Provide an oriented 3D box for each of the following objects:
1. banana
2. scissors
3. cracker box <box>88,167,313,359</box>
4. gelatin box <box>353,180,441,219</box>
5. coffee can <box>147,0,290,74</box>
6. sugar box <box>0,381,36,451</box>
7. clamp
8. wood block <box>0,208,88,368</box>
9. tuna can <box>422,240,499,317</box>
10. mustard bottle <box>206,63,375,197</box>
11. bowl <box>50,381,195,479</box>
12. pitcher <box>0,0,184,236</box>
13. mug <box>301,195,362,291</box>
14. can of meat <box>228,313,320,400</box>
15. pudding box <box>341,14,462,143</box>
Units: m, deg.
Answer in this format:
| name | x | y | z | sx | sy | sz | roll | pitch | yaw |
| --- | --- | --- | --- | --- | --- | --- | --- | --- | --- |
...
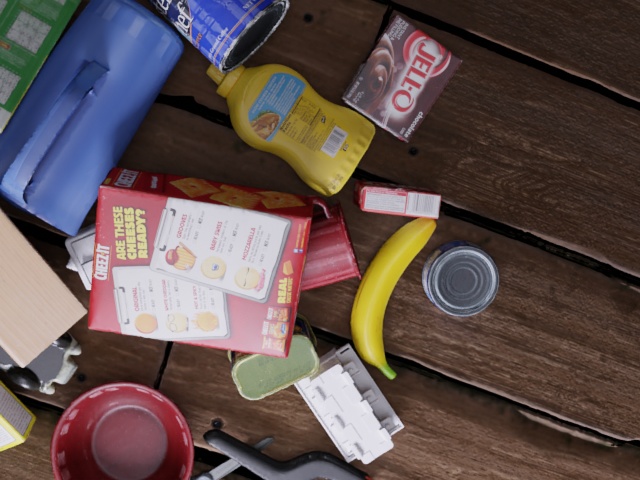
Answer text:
| name | x | y | z | sx | sy | sz | roll | pitch | yaw |
| --- | --- | --- | --- | --- | --- | --- | --- | --- | --- |
| banana | 0.077 | 0.060 | 1.229 | 0.069 | 0.037 | 0.198 | 11 | 100 | -21 |
| scissors | -0.155 | 0.277 | 1.256 | 0.096 | 0.016 | 0.202 | 42 | 94 | -10 |
| cracker box | -0.123 | 0.023 | 1.109 | 0.213 | 0.072 | 0.164 | 9 | 112 | -1 |
| gelatin box | 0.085 | -0.047 | 1.191 | 0.089 | 0.073 | 0.030 | 6 | 98 | -5 |
| coffee can | -0.117 | -0.257 | 1.105 | 0.140 | 0.103 | 0.103 | 44 | 94 | 3 |
| sugar box | -0.404 | 0.162 | 1.166 | 0.093 | 0.048 | 0.176 | -23 | 117 | 23 |
| clamp | -0.041 | 0.304 | 1.257 | 0.209 | 0.036 | 0.165 | 5 | 106 | -11 |
| wood block | -0.342 | 0.019 | 1.081 | 0.090 | 0.090 | 0.206 | -42 | 120 | -14 |
| tuna can | 0.163 | 0.045 | 1.233 | 0.086 | 0.034 | 0.086 | -1 | 100 | -5 |
| mustard bottle | -0.040 | -0.137 | 1.170 | 0.191 | 0.058 | 0.096 | 34 | 77 | -9 |
| bowl | -0.221 | 0.238 | 1.216 | 0.162 | 0.055 | 0.162 | 0 | 90 | -1 |
| pitcher | -0.248 | -0.135 | 1.104 | 0.243 | 0.149 | 0.144 | -57 | 139 | -3 |
| mug | -0.008 | 0.001 | 1.179 | 0.081 | 0.093 | 0.117 | -16 | 130 | 3 |
| can of meat | -0.052 | 0.133 | 1.205 | 0.102 | 0.084 | 0.057 | -25 | 102 | 0 |
| pudding box | 0.089 | -0.179 | 1.186 | 0.090 | 0.039 | 0.113 | 33 | 95 | -9 |
